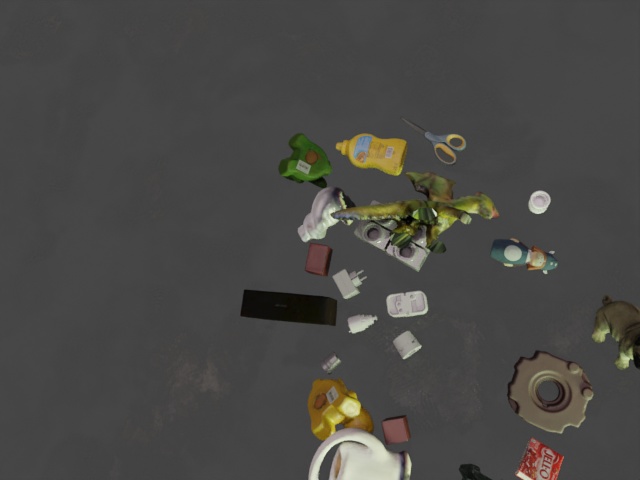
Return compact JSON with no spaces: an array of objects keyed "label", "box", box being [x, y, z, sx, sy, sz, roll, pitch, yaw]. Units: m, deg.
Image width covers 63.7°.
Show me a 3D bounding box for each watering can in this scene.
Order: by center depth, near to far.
[{"label":"watering can","box":[0.079,0.568,1.171,0.224,0.106,0.342,12,112,-2]}]

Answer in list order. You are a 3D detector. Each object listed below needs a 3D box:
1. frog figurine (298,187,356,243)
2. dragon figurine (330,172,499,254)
[{"label":"frog figurine","box":[0.004,-0.069,1.370,0.158,0.120,0.141,-20,39,19]},{"label":"dragon figurine","box":[0.245,-0.094,1.285,0.410,0.119,0.248,11,37,6]}]
